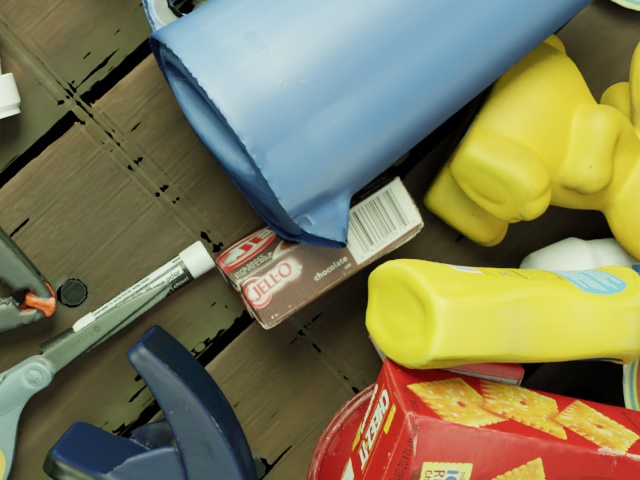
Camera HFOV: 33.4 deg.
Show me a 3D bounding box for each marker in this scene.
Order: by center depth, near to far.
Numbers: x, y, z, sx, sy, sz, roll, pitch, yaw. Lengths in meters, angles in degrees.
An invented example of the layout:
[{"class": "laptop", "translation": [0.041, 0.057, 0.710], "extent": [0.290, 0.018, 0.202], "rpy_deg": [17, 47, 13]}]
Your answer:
[{"class": "marker", "translation": [-0.119, 0.041, 0.651], "extent": [0.121, 0.020, 0.020], "rpy_deg": [-34, 105, -7]}]

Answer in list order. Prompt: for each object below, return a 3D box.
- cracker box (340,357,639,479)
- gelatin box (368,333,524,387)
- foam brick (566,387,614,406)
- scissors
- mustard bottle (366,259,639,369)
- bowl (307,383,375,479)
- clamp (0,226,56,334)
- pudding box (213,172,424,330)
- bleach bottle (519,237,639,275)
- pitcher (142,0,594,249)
[{"class": "cracker box", "translation": [0.116, 0.172, 0.624], "extent": [0.213, 0.072, 0.164], "rpy_deg": [14, 111, -12]}, {"class": "gelatin box", "translation": [0.076, 0.071, 0.665], "extent": [0.073, 0.089, 0.030], "rpy_deg": [11, 104, -15]}, {"class": "foam brick", "translation": [0.178, 0.140, 0.708], "extent": [0.053, 0.078, 0.051], "rpy_deg": [-22, 104, -8]}, {"class": "scissors", "translation": [-0.167, 0.098, 0.634], "extent": [0.202, 0.016, 0.096], "rpy_deg": [-19, 109, 1]}, {"class": "mustard bottle", "translation": [0.129, 0.042, 0.612], "extent": [0.191, 0.096, 0.058], "rpy_deg": [2, 94, -21]}, {"class": "bowl", "translation": [0.074, 0.169, 0.699], "extent": [0.162, 0.055, 0.162], "rpy_deg": [-2, 99, -13]}, {"class": "clamp", "translation": [-0.258, 0.018, 0.605], "extent": [0.209, 0.036, 0.164], "rpy_deg": [24, 93, -17]}, {"class": "pudding box", "translation": [-0.004, 0.001, 0.636], "extent": [0.113, 0.090, 0.039], "rpy_deg": [-31, 106, -8]}, {"class": "bleach bottle", "translation": [0.230, 0.048, 0.715], "extent": [0.250, 0.068, 0.102], "rpy_deg": [-1, 100, -11]}, {"class": "pitcher", "translation": [0.033, -0.126, 0.579], "extent": [0.242, 0.145, 0.149], "rpy_deg": [-36, 126, -9]}]
